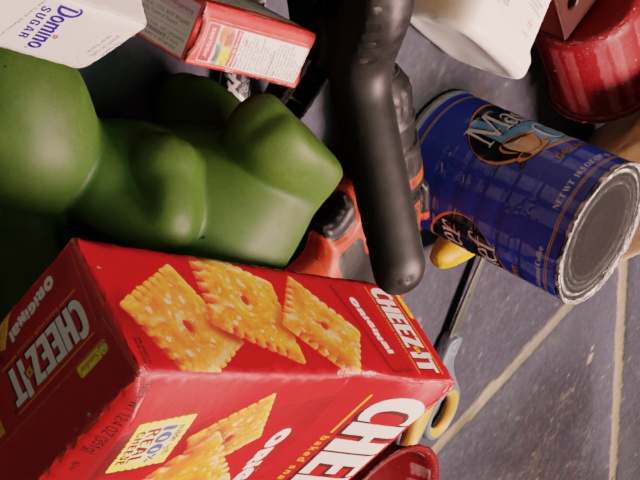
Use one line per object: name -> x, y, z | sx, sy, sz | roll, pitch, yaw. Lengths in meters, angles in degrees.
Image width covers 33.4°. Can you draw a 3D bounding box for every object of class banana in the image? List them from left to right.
banana -> 0.155, -0.009, 0.856 | 0.197, 0.037, 0.069 | 4, 92, -49

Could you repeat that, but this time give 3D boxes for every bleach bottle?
bleach bottle -> 0.140, -0.234, 0.663 | 0.102, 0.068, 0.251 | 22, 94, -57

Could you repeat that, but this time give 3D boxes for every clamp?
clamp -> 0.014, -0.087, 0.499 | 0.036, 0.165, 0.210 | -15, 136, -24

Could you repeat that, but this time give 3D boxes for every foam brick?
foam brick -> 0.166, -0.188, 0.736 | 0.078, 0.051, 0.053 | -53, 145, -11

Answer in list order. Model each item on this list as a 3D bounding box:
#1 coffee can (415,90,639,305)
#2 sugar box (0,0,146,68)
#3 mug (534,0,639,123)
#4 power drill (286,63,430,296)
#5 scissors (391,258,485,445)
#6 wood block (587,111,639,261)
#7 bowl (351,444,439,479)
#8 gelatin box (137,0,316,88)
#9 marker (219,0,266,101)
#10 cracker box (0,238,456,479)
coffee can -> 0.134, -0.032, 0.731 | 0.102, 0.140, 0.103 | -31, 136, -36
sugar box -> -0.142, -0.122, 0.358 | 0.048, 0.093, 0.175 | -25, 160, 29
mug -> 0.203, -0.156, 0.787 | 0.081, 0.093, 0.117 | 53, 40, -48
power drill -> -0.004, 0.001, 0.652 | 0.187, 0.057, 0.184 | -37, 139, -30
scissors -> 0.116, 0.098, 0.913 | 0.096, 0.016, 0.202 | 22, 97, -57
wood block -> 0.269, -0.059, 0.839 | 0.090, 0.090, 0.206 | -49, 179, -15
bowl -> 0.025, 0.221, 0.851 | 0.161, 0.055, 0.162 | -31, 136, -36
gelatin box -> -0.058, -0.101, 0.481 | 0.073, 0.089, 0.030 | 3, 114, -52
marker -> -0.045, -0.085, 0.571 | 0.020, 0.020, 0.121 | -17, 127, -45
cracker box -> -0.061, 0.087, 0.475 | 0.164, 0.072, 0.213 | -45, 148, 23
